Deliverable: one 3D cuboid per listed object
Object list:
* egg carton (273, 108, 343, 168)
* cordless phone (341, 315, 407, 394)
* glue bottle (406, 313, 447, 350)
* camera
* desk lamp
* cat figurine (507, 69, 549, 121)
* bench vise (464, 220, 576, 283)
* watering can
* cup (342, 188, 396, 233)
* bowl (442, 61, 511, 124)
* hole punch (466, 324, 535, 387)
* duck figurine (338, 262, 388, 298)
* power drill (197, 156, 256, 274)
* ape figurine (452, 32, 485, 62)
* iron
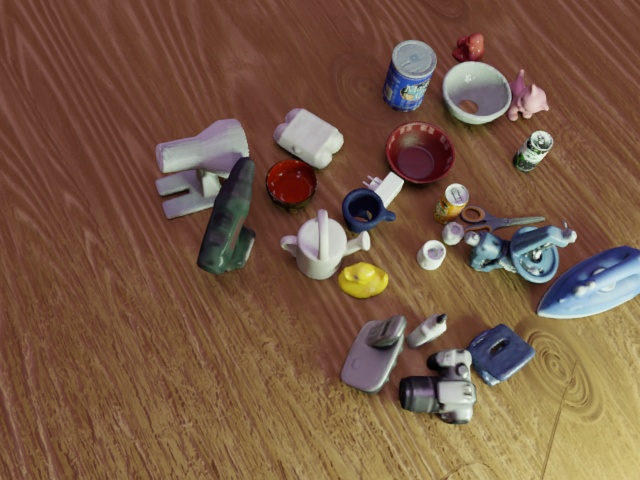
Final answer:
[{"bbox_3d":[-0.027,-0.233,1.317,0.150,0.069,0.107,32,70,8],"label":"egg carton"},{"bbox_3d":[0.110,0.213,1.092,0.094,0.185,0.148,23,69,5],"label":"cordless phone"},{"bbox_3d":[0.220,0.171,1.123,0.078,0.173,0.037,-30,74,-14],"label":"glue bottle"},{"bbox_3d":[0.227,0.284,1.119,0.137,0.101,0.143,2,69,-3],"label":"camera"},{"bbox_3d":[-0.249,-0.149,1.190,0.203,0.213,0.118,-19,71,-11],"label":"desk lamp"},{"bbox_3d":[0.495,-0.349,1.374,0.067,0.118,0.128,-10,70,-8],"label":"cat figurine"},{"bbox_3d":[0.409,0.024,1.169,0.207,0.220,0.121,-1,69,-4],"label":"bench vise"},{"bbox_3d":[0.011,0.002,1.161,0.173,0.194,0.101,-19,71,-11],"label":"watering can"},{"bbox_3d":[0.102,-0.051,1.242,0.117,0.095,0.092,13,68,1],"label":"cup"},{"bbox_3d":[0.369,-0.343,1.386,0.167,0.075,0.167,2,69,-4],"label":"bowl"},{"bbox_3d":[0.358,0.229,1.155,0.109,0.091,0.101,-34,75,-15],"label":"hole punch"},{"bbox_3d":[0.093,0.075,1.197,0.104,0.086,0.077,3,69,-3],"label":"duck figurine"},{"bbox_3d":[-0.178,-0.028,1.151,0.075,0.208,0.230,16,69,2],"label":"power drill"},{"bbox_3d":[0.380,-0.483,1.432,0.076,0.092,0.078,0,69,-4],"label":"ape figurine"},{"bbox_3d":[0.587,0.088,1.200,0.258,0.141,0.118,-23,72,-12],"label":"iron"}]
